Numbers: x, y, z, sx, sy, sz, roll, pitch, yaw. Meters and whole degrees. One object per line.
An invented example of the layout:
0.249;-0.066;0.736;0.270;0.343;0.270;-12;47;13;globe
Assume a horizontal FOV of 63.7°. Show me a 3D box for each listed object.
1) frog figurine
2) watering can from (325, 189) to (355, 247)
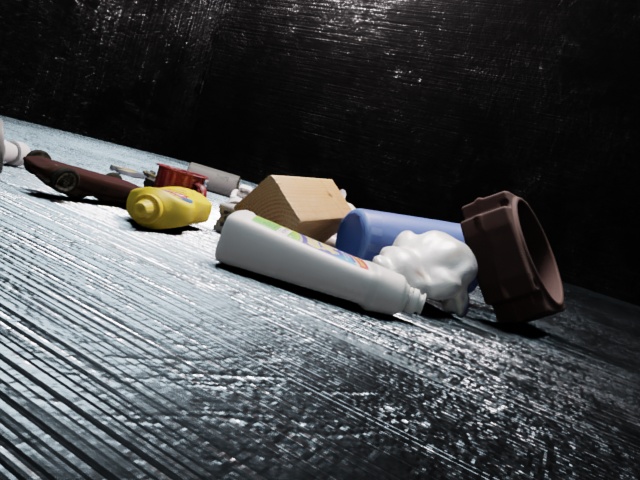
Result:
0.139;0.035;0.727;0.158;0.121;0.140;26;24;-33;frog figurine
0.003;-0.056;1.110;0.223;0.102;0.354;16;22;-18;watering can
